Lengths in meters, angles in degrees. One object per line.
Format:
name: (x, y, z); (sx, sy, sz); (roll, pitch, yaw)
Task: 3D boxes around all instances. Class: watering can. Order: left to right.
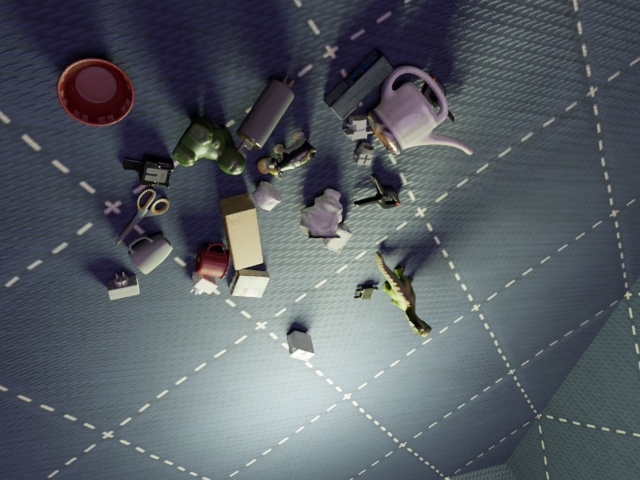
watering can: (0.283, -0.331, 1.494); (0.223, 0.105, 0.344); (-37, 108, 8)

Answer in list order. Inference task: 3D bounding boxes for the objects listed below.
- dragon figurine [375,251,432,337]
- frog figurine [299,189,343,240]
dragon figurine: (0.316, 0.228, 1.886); (0.121, 0.248, 0.403); (-33, 134, 9)
frog figurine: (0.005, -0.081, 1.613); (0.137, 0.122, 0.160); (3, 88, -16)
